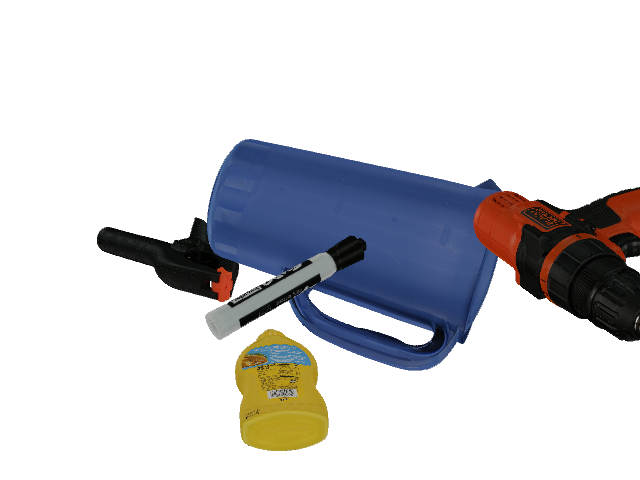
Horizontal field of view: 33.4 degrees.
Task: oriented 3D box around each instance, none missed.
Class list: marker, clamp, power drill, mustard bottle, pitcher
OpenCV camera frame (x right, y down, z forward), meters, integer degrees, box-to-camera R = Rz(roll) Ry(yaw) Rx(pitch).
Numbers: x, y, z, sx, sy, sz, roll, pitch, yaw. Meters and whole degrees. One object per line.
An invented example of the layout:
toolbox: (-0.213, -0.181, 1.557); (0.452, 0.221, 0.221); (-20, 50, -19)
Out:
marker: (-0.020, 0.029, 0.702); (0.121, 0.020, 0.020); (-28, 11, -22)
clamp: (-0.125, 0.014, 1.037); (0.120, 0.039, 0.172); (-19, 32, -38)
power drill: (0.225, 0.000, 0.740); (0.187, 0.057, 0.185); (-12, 29, -20)
mustard bottle: (-0.050, 0.161, 1.230); (0.096, 0.058, 0.191); (-4, 29, -6)
pitcher: (0.027, 0.002, 0.911); (0.243, 0.145, 0.149); (16, 19, 12)
